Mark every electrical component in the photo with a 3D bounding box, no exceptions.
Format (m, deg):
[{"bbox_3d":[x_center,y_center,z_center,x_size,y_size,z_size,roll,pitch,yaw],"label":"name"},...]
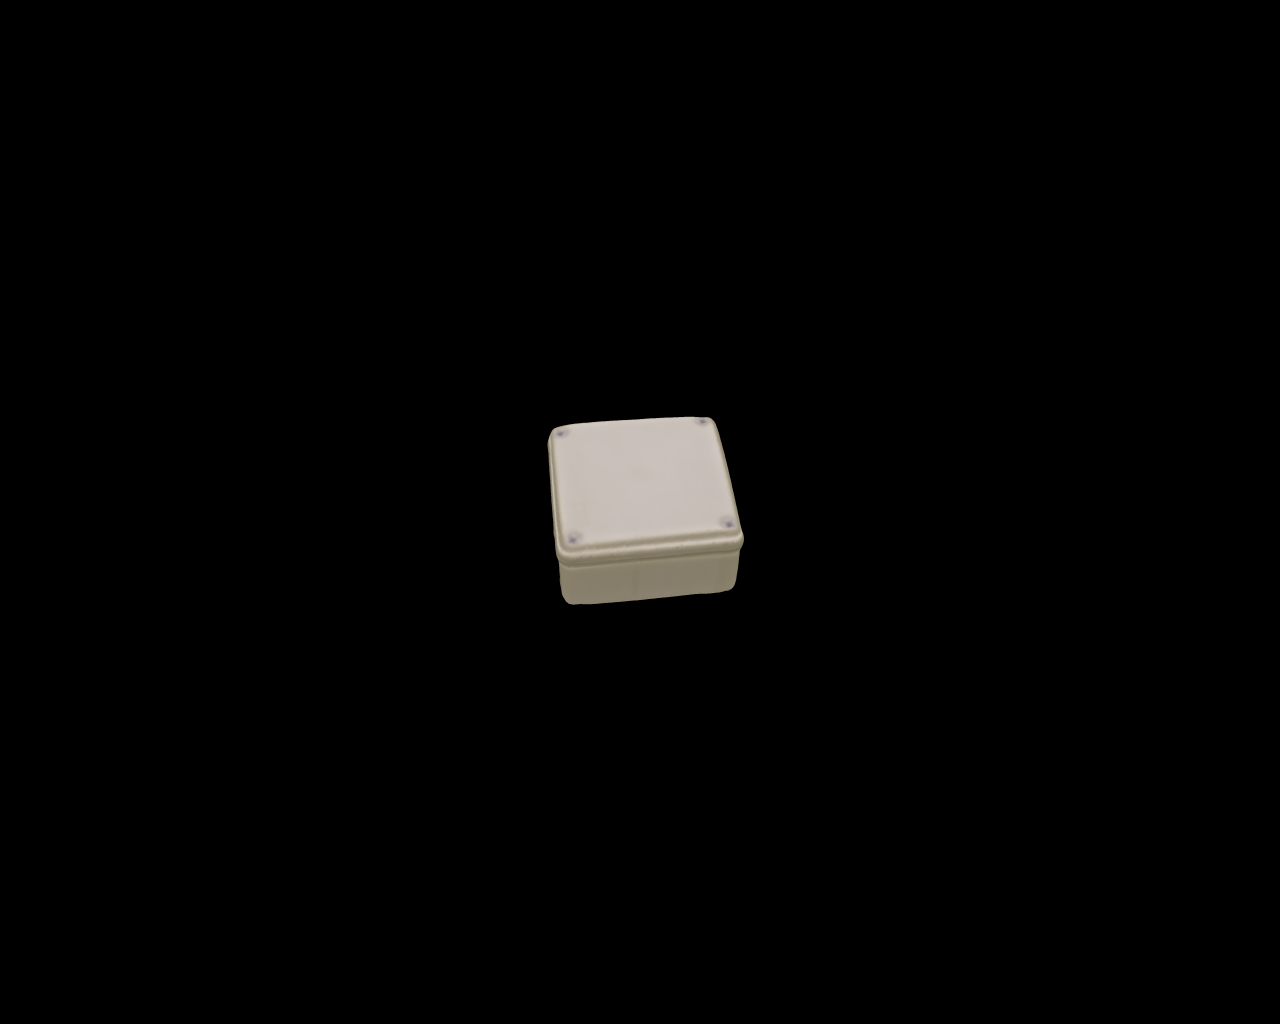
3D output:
[{"bbox_3d":[0.001,-0.003,0.650,0.109,0.109,0.056,-4,-43,-4],"label":"electrical component"}]
